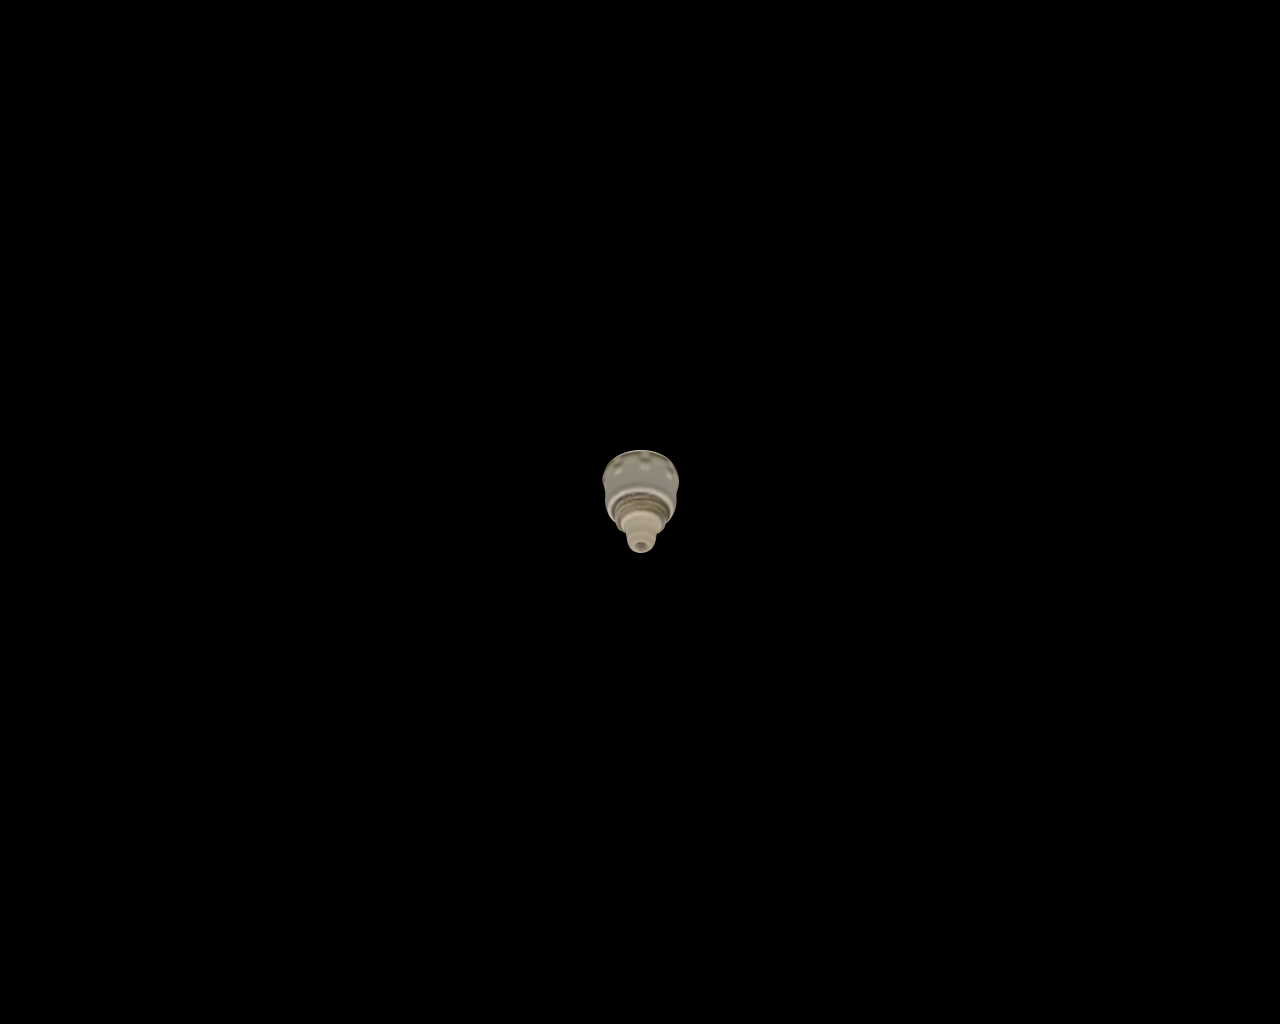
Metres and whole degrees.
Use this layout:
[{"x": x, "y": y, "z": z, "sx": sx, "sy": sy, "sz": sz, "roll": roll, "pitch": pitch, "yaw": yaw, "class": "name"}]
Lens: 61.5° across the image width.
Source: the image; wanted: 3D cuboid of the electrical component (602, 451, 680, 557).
[{"x": 0.001, "y": -0.003, "z": 0.650, "sx": 0.048, "sy": 0.062, "sz": 0.048, "roll": 0, "pitch": -39, "yaw": 0, "class": "electrical component"}]
